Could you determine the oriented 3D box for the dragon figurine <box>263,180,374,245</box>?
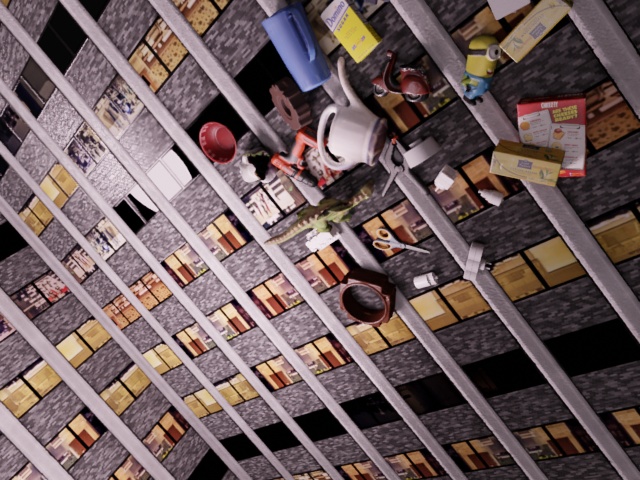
[{"bbox_3d":[0.005,-0.085,1.696,0.122,0.413,0.241,60,167,3],"label":"dragon figurine"}]

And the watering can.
[{"bbox_3d":[0.106,-0.370,1.595,0.225,0.105,0.341,20,116,16],"label":"watering can"}]

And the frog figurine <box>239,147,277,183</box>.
[{"bbox_3d":[-0.224,-0.261,1.858,0.137,0.124,0.158,37,166,-7],"label":"frog figurine"}]
